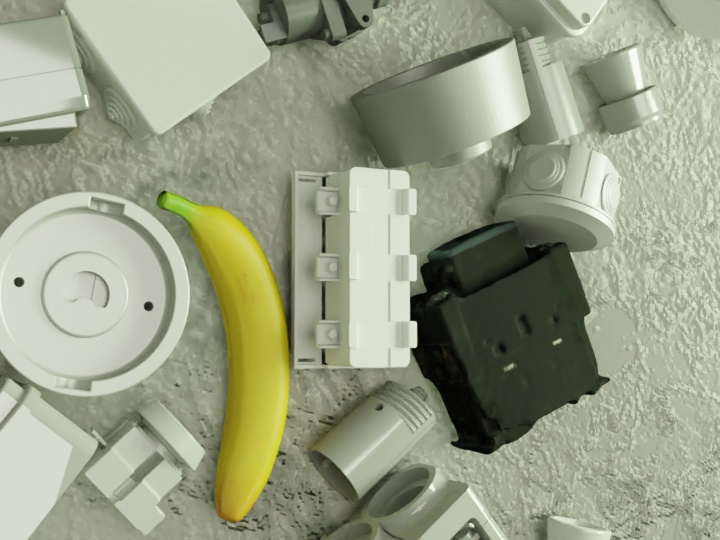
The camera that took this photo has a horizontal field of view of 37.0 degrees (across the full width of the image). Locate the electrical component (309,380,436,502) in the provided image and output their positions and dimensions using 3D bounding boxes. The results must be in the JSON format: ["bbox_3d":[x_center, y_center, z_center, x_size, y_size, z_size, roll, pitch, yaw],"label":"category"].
[{"bbox_3d":[0.012,0.102,0.676,0.081,0.043,0.043,-40,104,-23],"label":"electrical component"}]

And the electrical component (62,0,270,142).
[{"bbox_3d":[-0.116,-0.133,0.625,0.100,0.048,0.099,-40,104,-23],"label":"electrical component"}]

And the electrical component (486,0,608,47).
[{"bbox_3d":[0.145,-0.222,0.757,0.078,0.057,0.113,42,70,-18],"label":"electrical component"}]

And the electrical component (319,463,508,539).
[{"bbox_3d":[0.005,0.189,0.641,0.150,0.089,0.061,-40,104,-23],"label":"electrical component"}]

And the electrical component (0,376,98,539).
[{"bbox_3d":[-0.199,0.112,0.551,0.057,0.078,0.113,43,69,-20],"label":"electrical component"}]

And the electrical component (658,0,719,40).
[{"bbox_3d":[0.268,-0.218,0.806,0.051,0.080,0.080,-44,106,-27],"label":"electrical component"}]

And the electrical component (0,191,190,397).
[{"bbox_3d":[-0.154,0.014,0.589,0.108,0.060,0.108,2,85,-26],"label":"electrical component"}]

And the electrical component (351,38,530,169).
[{"bbox_3d":[0.055,-0.099,0.679,0.108,0.108,0.060,-27,105,-25],"label":"electrical component"}]

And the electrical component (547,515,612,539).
[{"bbox_3d":[0.145,0.206,0.737,0.044,0.044,0.065,14,85,-25],"label":"electrical component"}]

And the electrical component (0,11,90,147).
[{"bbox_3d":[-0.200,-0.094,0.573,0.096,0.062,0.061,-16,94,-26],"label":"electrical component"}]

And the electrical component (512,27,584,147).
[{"bbox_3d":[0.123,-0.128,0.747,0.043,0.043,0.081,-22,96,-26],"label":"electrical component"}]

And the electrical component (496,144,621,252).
[{"bbox_3d":[0.136,-0.047,0.729,0.080,0.080,0.051,24,71,-23],"label":"electrical component"}]

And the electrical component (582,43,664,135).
[{"bbox_3d":[0.192,-0.131,0.781,0.045,0.045,0.055,-26,99,-26],"label":"electrical component"}]

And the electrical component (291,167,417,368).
[{"bbox_3d":[0.000,0.000,0.666,0.079,0.063,0.121,2,86,-26],"label":"electrical component"}]

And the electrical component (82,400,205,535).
[{"bbox_3d":[-0.122,0.107,0.609,0.055,0.048,0.066,-43,105,-14],"label":"electrical component"}]
